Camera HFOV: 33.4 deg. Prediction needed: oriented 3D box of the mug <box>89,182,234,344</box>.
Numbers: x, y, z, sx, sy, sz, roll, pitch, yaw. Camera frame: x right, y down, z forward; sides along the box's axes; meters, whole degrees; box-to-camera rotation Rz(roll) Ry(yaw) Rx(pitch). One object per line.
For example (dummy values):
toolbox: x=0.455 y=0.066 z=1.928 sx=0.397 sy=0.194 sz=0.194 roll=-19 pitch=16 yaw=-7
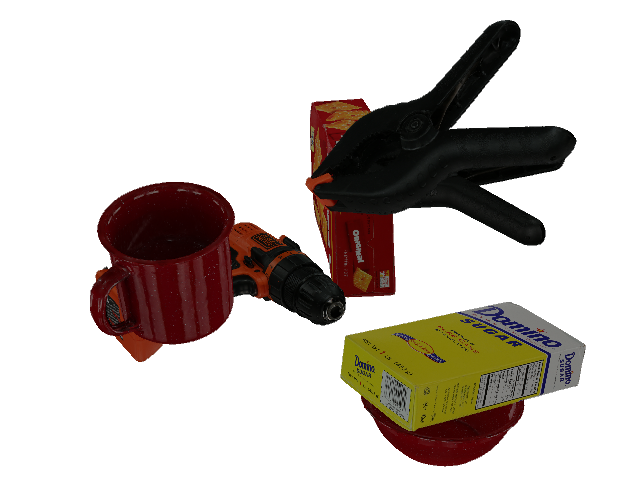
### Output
mug: x=-0.111 y=0.024 z=0.741 sx=0.093 sy=0.081 sz=0.117 roll=25 pitch=45 yaw=29

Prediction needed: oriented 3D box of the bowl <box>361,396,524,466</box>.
bowl: x=0.120 y=0.177 z=1.069 sx=0.162 sy=0.055 sz=0.162 roll=1 pitch=24 yaw=0

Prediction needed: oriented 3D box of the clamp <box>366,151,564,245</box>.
clamp: x=0.124 y=-0.060 z=0.995 sx=0.210 sy=0.036 sz=0.164 roll=12 pitch=33 yaw=21

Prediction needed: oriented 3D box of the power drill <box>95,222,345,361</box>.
power drill: x=-0.092 y=0.048 z=0.953 sx=0.187 sy=0.057 sz=0.185 roll=-15 pitch=26 yaw=-27

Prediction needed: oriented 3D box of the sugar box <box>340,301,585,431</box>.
sugar box: x=0.114 y=0.095 z=0.847 sx=0.175 sy=0.048 sz=0.093 roll=-11 pitch=27 yaw=-32

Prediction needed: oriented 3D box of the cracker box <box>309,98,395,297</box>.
cracker box: x=0.033 y=-0.053 z=1.176 sx=0.072 sy=0.164 sz=0.214 roll=-4 pitch=21 yaw=-3

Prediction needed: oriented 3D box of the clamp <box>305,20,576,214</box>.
clamp: x=0.074 y=-0.059 z=0.673 sx=0.171 sy=0.120 sz=0.039 roll=-35 pitch=-49 yaw=10
